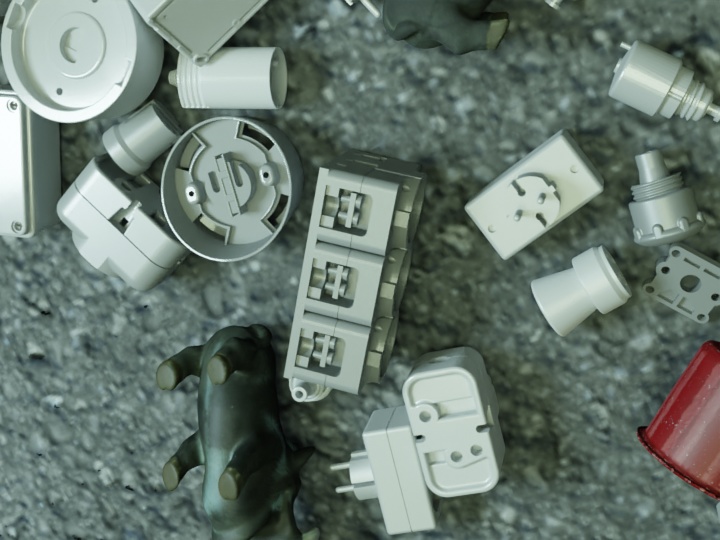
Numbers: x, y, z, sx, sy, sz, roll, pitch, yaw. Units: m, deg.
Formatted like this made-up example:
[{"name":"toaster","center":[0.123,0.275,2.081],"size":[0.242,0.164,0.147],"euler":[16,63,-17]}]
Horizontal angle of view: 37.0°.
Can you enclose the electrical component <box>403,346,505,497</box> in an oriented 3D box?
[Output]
[{"name":"electrical component","center":[0.070,0.107,0.780],"size":[0.054,0.059,0.095],"euler":[-12,101,16]}]

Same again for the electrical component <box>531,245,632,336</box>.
[{"name":"electrical component","center":[0.153,0.014,0.744],"size":[0.055,0.045,0.045],"euler":[-31,96,18]}]

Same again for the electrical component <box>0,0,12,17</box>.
[{"name":"electrical component","center":[-0.333,-0.214,0.790],"size":[0.186,0.060,0.105],"euler":[-26,97,18]}]

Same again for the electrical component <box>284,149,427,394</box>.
[{"name":"electrical component","center":[0.000,0.000,0.752],"size":[0.062,0.089,0.150],"euler":[14,107,9]}]

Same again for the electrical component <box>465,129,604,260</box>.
[{"name":"electrical component","center":[0.116,-0.047,0.720],"size":[0.083,0.075,0.047],"euler":[-37,94,19]}]

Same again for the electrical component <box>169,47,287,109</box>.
[{"name":"electrical component","center":[-0.096,-0.136,0.764],"size":[0.081,0.043,0.043],"euler":[3,105,13]}]

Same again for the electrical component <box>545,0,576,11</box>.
[{"name":"electrical component","center":[0.147,-0.202,0.691],"size":[0.040,0.040,0.078],"euler":[37,110,2]}]

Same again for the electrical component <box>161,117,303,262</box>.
[{"name":"electrical component","center":[-0.090,-0.061,0.771],"size":[0.099,0.064,0.099],"euler":[3,105,12]}]

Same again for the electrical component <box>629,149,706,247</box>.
[{"name":"electrical component","center":[0.200,-0.049,0.718],"size":[0.048,0.048,0.062],"euler":[-16,93,17]}]

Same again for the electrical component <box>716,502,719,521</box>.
[{"name":"electrical component","center":[0.336,0.158,0.707],"size":[0.186,0.105,0.060],"euler":[-28,96,18]}]

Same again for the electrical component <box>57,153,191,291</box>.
[{"name":"electrical component","center":[-0.174,-0.033,0.803],"size":[0.095,0.053,0.059],"euler":[44,109,-1]}]

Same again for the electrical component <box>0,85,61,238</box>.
[{"name":"electrical component","center":[-0.287,-0.086,0.814],"size":[0.109,0.056,0.108],"euler":[6,106,12]}]

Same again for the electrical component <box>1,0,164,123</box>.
[{"name":"electrical component","center":[-0.192,-0.158,0.768],"size":[0.108,0.060,0.108],"euler":[2,96,18]}]

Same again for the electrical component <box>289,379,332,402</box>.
[{"name":"electrical component","center":[-0.037,0.081,0.797],"size":[0.035,0.061,0.035],"euler":[3,105,12]}]

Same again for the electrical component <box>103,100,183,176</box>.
[{"name":"electrical component","center":[-0.159,-0.098,0.791],"size":[0.046,0.040,0.040],"euler":[-35,94,13]}]

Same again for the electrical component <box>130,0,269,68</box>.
[{"name":"electrical component","center":[-0.105,-0.199,0.727],"size":[0.096,0.062,0.061],"euler":[-42,55,7]}]

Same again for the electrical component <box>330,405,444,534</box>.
[{"name":"electrical component","center":[0.015,0.152,0.811],"size":[0.076,0.047,0.083],"euler":[-11,102,14]}]

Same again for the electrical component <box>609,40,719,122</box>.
[{"name":"electrical component","center":[0.200,-0.118,0.700],"size":[0.078,0.040,0.040],"euler":[26,109,5]}]

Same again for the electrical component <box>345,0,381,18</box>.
[{"name":"electrical component","center":[-0.006,-0.205,0.722],"size":[0.076,0.047,0.066],"euler":[46,109,-2]}]
